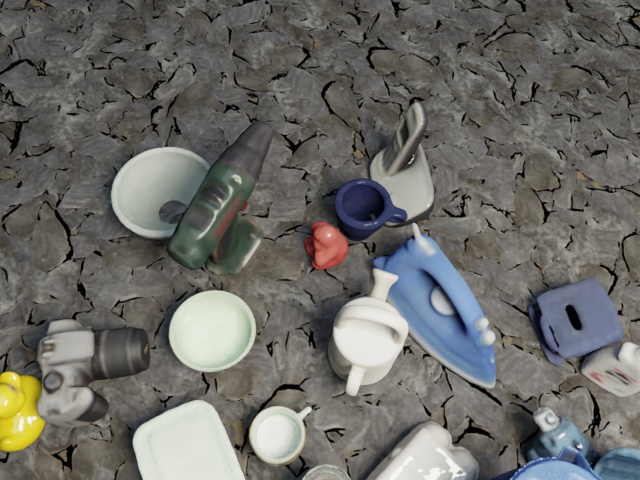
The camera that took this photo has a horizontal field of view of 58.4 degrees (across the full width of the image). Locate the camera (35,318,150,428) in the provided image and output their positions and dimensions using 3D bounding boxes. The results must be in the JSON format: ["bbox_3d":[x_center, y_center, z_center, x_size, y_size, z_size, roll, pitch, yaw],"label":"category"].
[{"bbox_3d":[-0.313,0.174,0.796,0.137,0.101,0.143,-7,64,-6],"label":"camera"}]

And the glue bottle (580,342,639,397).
[{"bbox_3d":[0.438,0.173,0.801,0.078,0.173,0.037,30,66,11],"label":"glue bottle"}]

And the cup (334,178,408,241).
[{"bbox_3d":[0.079,-0.036,0.927,0.117,0.095,0.092,14,64,4],"label":"cup"}]

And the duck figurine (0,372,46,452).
[{"bbox_3d":[-0.418,0.228,0.772,0.077,0.086,0.104,-3,64,-5],"label":"duck figurine"}]

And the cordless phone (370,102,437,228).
[{"bbox_3d":[0.142,-0.118,0.920,0.094,0.185,0.147,-9,65,-7],"label":"cordless phone"}]

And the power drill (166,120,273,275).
[{"bbox_3d":[-0.136,-0.041,0.853,0.075,0.208,0.230,26,65,10],"label":"power drill"}]

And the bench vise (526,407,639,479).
[{"bbox_3d":[0.356,0.299,0.708,0.207,0.220,0.122,28,66,11],"label":"bench vise"}]

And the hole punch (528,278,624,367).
[{"bbox_3d":[0.385,0.124,0.868,0.101,0.091,0.108,-11,65,-9],"label":"hole punch"}]

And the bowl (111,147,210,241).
[{"bbox_3d":[-0.246,-0.064,0.932,0.167,0.075,0.167,1,64,-3],"label":"bowl"}]

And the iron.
[{"bbox_3d":[0.192,0.094,0.844,0.119,0.141,0.258,-30,69,-16],"label":"iron"}]

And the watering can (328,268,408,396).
[{"bbox_3d":[0.066,0.123,0.792,0.101,0.194,0.173,-3,64,-4],"label":"watering can"}]

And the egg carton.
[{"bbox_3d":[0.134,0.323,0.767,0.150,0.069,0.107,-41,73,-20],"label":"egg carton"}]

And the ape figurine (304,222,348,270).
[{"bbox_3d":[0.008,0.003,0.905,0.076,0.092,0.078,15,64,5],"label":"ape figurine"}]
